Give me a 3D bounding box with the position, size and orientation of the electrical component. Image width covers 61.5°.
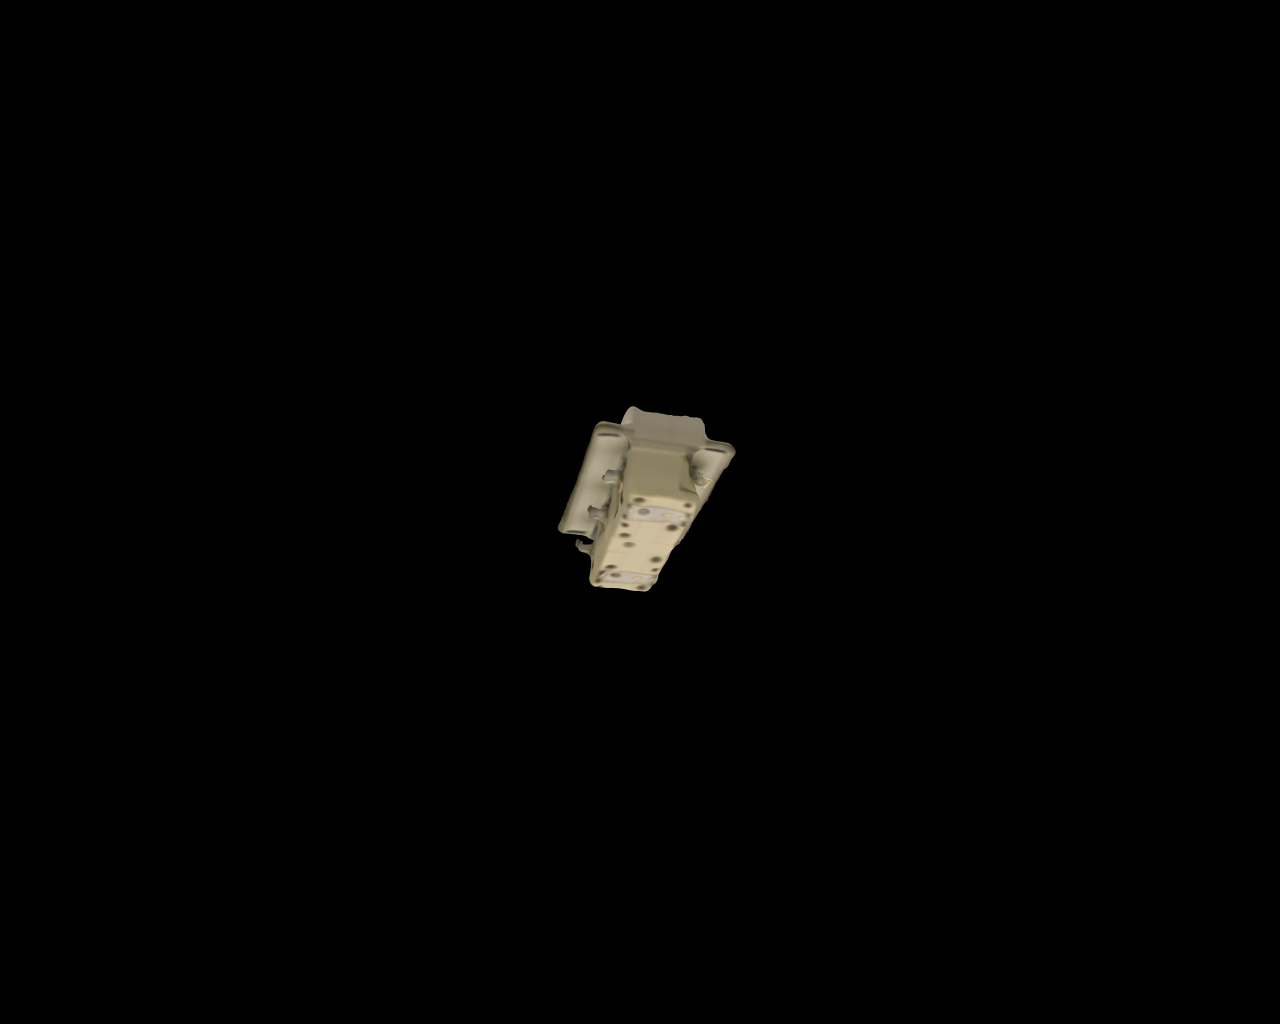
[{"bbox_3d":[0.001,-0.003,0.650,0.079,0.063,0.121,8,-31,-13],"label":"electrical component"}]
